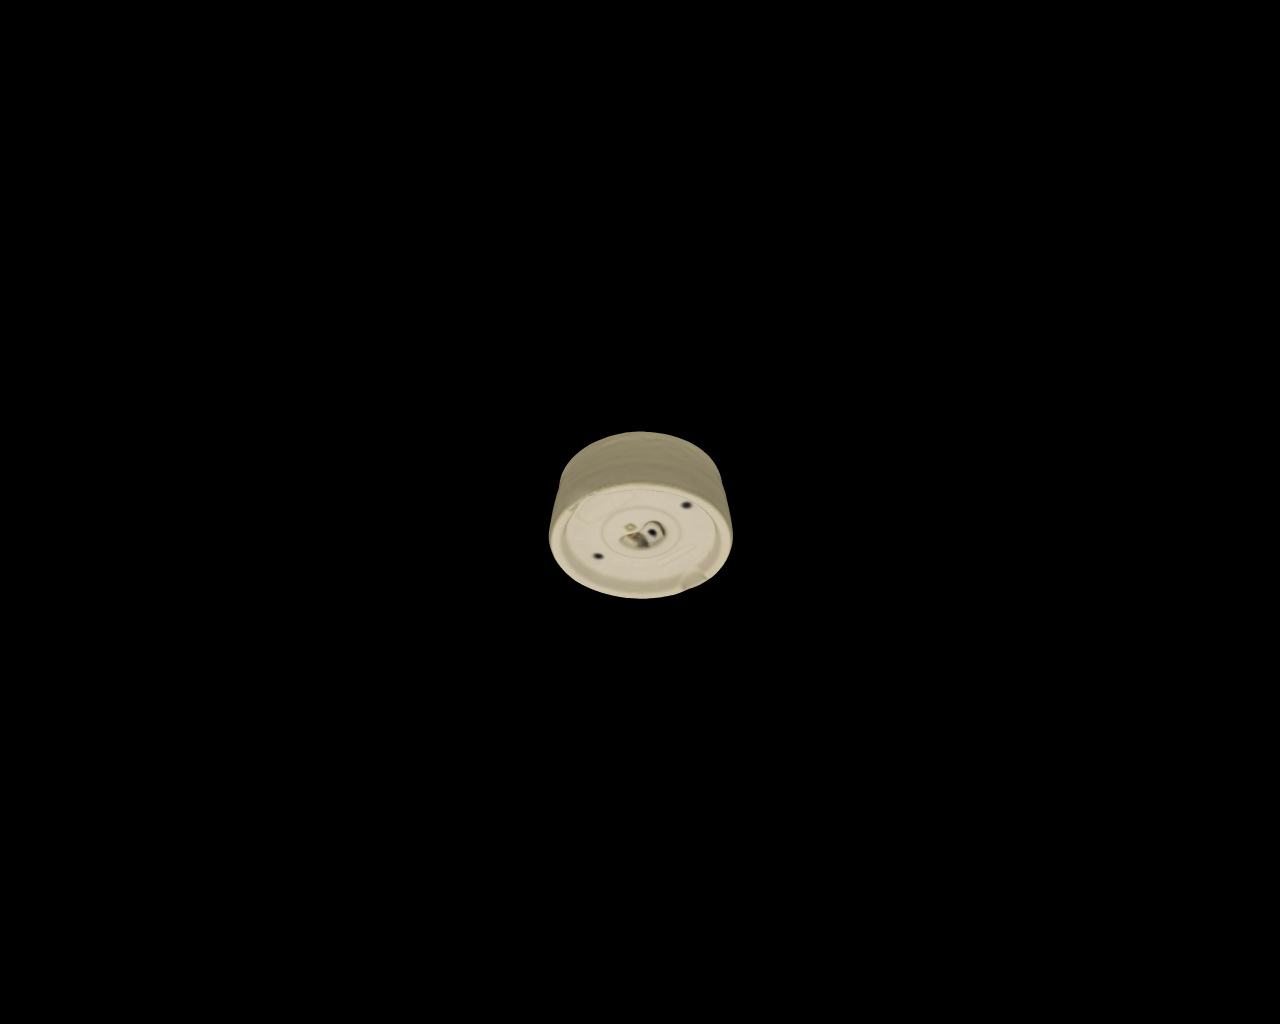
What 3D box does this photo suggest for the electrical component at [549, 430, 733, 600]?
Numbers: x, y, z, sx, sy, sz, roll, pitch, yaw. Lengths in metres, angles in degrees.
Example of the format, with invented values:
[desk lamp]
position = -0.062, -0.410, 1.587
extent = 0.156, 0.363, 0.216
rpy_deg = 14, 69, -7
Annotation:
[electrical component]
position = 0.001, -0.003, 0.650
extent = 0.108, 0.060, 0.108
rpy_deg = 0, -42, 0
